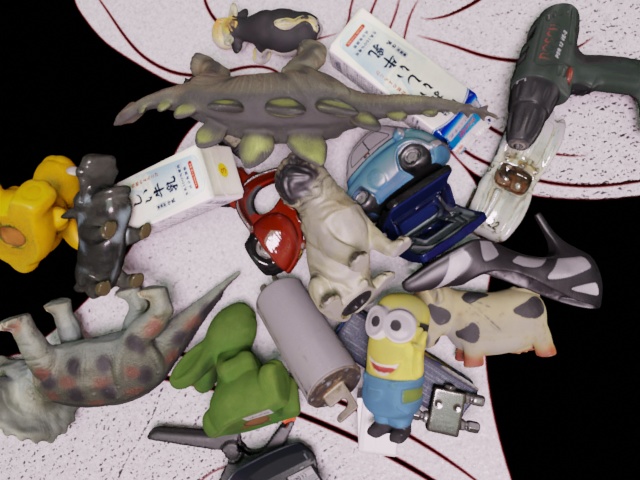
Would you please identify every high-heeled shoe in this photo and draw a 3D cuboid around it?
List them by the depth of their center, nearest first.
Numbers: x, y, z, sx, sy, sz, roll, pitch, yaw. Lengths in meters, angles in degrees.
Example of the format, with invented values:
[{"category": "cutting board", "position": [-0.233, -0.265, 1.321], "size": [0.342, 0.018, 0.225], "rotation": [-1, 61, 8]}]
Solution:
[{"category": "high-heeled shoe", "position": [0.235, 0.061, 0.678], "size": [0.249, 0.086, 0.145], "rotation": [-23, 81, -11]}]

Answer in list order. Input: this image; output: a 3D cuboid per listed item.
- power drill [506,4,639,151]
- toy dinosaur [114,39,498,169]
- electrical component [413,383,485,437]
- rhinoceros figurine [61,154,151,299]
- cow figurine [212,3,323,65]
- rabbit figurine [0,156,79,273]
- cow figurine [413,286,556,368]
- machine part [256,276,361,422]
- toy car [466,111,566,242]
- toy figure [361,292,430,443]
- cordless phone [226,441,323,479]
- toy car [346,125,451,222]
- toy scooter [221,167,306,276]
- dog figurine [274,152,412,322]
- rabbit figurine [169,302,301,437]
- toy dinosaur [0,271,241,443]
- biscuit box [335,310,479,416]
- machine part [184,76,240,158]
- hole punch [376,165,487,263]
[{"category": "power drill", "position": [0.356, -0.196, 0.711], "size": [0.207, 0.086, 0.232], "rotation": [11, 69, 6]}, {"category": "toy dinosaur", "position": [-0.029, -0.167, 0.678], "size": [0.472, 0.199, 0.104], "rotation": [-6, 129, -1]}, {"category": "electrical component", "position": [0.163, 0.218, 0.698], "size": [0.094, 0.021, 0.063], "rotation": [10, 90, 6]}, {"category": "rhinoceros figurine", "position": [-0.285, -0.017, 0.707], "size": [0.112, 0.073, 0.190], "rotation": [16, 107, 33]}, {"category": "cow figurine", "position": [-0.080, -0.293, 0.761], "size": [0.167, 0.098, 0.068], "rotation": [5, 95, 5]}, {"category": "rabbit figurine", "position": [-0.386, -0.047, 0.761], "size": [0.122, 0.173, 0.162], "rotation": [-5, 130, 10]}, {"category": "cow figurine", "position": [0.206, 0.103, 0.728], "size": [0.195, 0.085, 0.127], "rotation": [-7, 85, 1]}, {"category": "machine part", "position": [-0.019, 0.130, 0.709], "size": [0.079, 0.079, 0.243], "rotation": [-40, 48, 2]}, {"category": "toy car", "position": [0.269, -0.094, 0.743], "size": [0.073, 0.056, 0.201], "rotation": [27, 91, 5]}, {"category": "toy figure", "position": [0.094, 0.156, 0.677], "size": [0.082, 0.089, 0.180], "rotation": [2, 98, 12]}, {"category": "cordless phone", "position": [-0.084, 0.373, 0.746], "size": [0.089, 0.146, 0.184], "rotation": [54, 129, 27]}, {"category": "toy car", "position": [0.093, -0.101, 0.743], "size": [0.162, 0.109, 0.103], "rotation": [-37, 69, 15]}, {"category": "toy scooter", "position": [-0.065, -0.048, 0.764], "size": [0.135, 0.075, 0.184], "rotation": [-35, 81, 2]}, {"category": "dog figurine", "position": [0.002, -0.004, 0.704], "size": [0.191, 0.121, 0.172], "rotation": [47, 125, 28]}, {"category": "rabbit figurine", "position": [-0.117, 0.176, 0.749], "size": [0.159, 0.121, 0.170], "rotation": [-24, 60, 9]}, {"category": "toy dinosaur", "position": [-0.298, 0.168, 0.759], "size": [0.405, 0.131, 0.192], "rotation": [-10, 100, 0]}, {"category": "biscuit box", "position": [0.114, 0.169, 0.745], "size": [0.203, 0.059, 0.063], "rotation": [33, 92, 5]}, {"category": "machine part", "position": [-0.148, -0.189, 0.794], "size": [0.139, 0.039, 0.084], "rotation": [39, 100, 3]}, {"category": "hole punch", "position": [0.143, -0.024, 0.715], "size": [0.142, 0.115, 0.092], "rotation": [-36, 81, -10]}]
